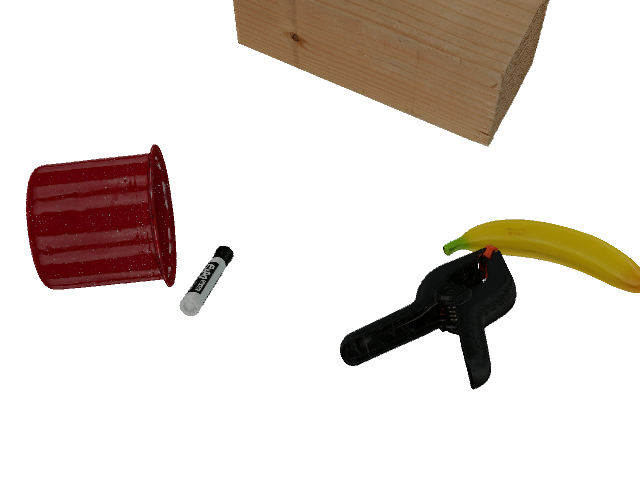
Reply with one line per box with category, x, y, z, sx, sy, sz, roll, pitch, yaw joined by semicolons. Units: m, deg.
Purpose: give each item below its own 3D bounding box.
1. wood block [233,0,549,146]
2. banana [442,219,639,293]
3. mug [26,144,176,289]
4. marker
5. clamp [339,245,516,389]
wood block;0.048;-0.161;0.767;0.206;0.090;0.091;25;-25;13
banana;0.224;0.012;1.041;0.198;0.037;0.069;10;47;24
mug;-0.141;-0.012;0.704;0.081;0.093;0.117;-6;-1;-1
marker;-0.109;0.037;1.038;0.020;0.020;0.121;0;25;13
clamp;0.109;0.058;0.826;0.120;0.039;0.171;19;42;36
